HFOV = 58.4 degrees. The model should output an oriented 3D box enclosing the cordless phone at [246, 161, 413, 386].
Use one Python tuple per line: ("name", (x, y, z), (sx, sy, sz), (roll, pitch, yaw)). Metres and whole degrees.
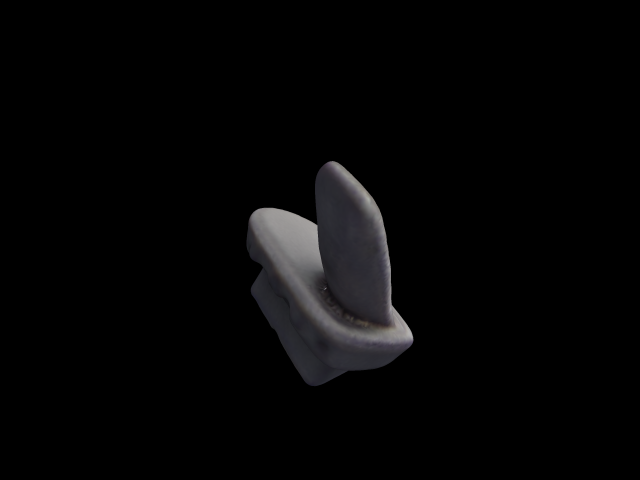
("cordless phone", (0.004, 0.001, 0.400), (0.094, 0.185, 0.147), (-27, 53, -22))
